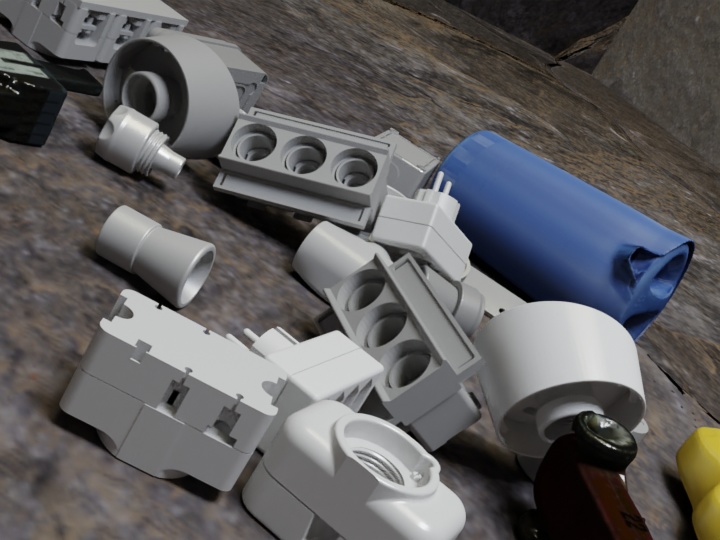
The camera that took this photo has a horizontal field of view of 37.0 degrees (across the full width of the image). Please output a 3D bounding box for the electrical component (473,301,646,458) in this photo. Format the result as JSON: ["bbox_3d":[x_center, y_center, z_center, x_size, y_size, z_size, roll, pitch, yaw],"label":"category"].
[{"bbox_3d":[0.122,0.069,0.654,0.099,0.099,0.064,19,45,-29],"label":"electrical component"}]

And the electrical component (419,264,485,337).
[{"bbox_3d":[0.063,0.026,0.832,0.055,0.045,0.045,24,21,-19],"label":"electrical component"}]

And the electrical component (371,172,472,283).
[{"bbox_3d":[0.056,-0.040,0.850,0.047,0.075,0.083,13,-15,29],"label":"electrical component"}]

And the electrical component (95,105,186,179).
[{"bbox_3d":[-0.160,-0.089,0.792,0.062,0.043,0.043,29,20,-6],"label":"electrical component"}]

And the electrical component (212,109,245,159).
[{"bbox_3d":[-0.098,-0.103,0.914,0.062,0.048,0.048,40,20,5],"label":"electrical component"}]

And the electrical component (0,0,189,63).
[{"bbox_3d":[-0.244,-0.230,0.981,0.089,0.061,0.150,38,21,19],"label":"electrical component"}]

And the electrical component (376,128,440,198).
[{"bbox_3d":[0.033,-0.095,1.055,0.062,0.061,0.096,33,20,5],"label":"electrical component"}]

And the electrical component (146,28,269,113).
[{"bbox_3d":[-0.144,-0.159,0.931,0.057,0.078,0.113,42,22,21],"label":"electrical component"}]

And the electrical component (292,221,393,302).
[{"bbox_3d":[0.000,0.000,0.805,0.077,0.043,0.079,35,20,12],"label":"electrical component"}]

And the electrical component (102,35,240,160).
[{"bbox_3d":[-0.149,-0.133,0.837,0.099,0.099,0.064,39,27,21],"label":"electrical component"}]

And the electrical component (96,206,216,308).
[{"bbox_3d":[-0.127,-0.011,0.655,0.065,0.044,0.044,28,19,7],"label":"electrical component"}]

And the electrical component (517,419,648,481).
[{"bbox_3d":[0.165,0.105,0.745,0.052,0.073,0.138,39,21,22],"label":"electrical component"}]

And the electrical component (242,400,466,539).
[{"bbox_3d":[-0.001,0.109,0.517,0.095,0.059,0.054,37,21,17],"label":"electrical component"}]

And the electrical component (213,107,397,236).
[{"bbox_3d":[-0.041,-0.073,0.836,0.121,0.078,0.063,15,-27,12],"label":"electrical component"}]

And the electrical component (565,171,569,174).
[{"bbox_3d":[0.197,-0.065,1.173,0.099,0.099,0.064,16,31,-36],"label":"electrical component"}]

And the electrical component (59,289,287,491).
[{"bbox_3d":[-0.089,0.060,0.513,0.089,0.055,0.050,28,20,-7],"label":"electrical component"}]

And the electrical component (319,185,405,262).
[{"bbox_3d":[0.011,-0.039,0.894,0.078,0.057,0.058,23,21,-22],"label":"electrical component"}]

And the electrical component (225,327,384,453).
[{"bbox_3d":[-0.043,0.057,0.600,0.076,0.047,0.083,37,21,18],"label":"electrical component"}]

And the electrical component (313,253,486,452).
[{"bbox_3d":[0.027,0.052,0.679,0.063,0.079,0.121,53,4,-37],"label":"electrical component"}]
